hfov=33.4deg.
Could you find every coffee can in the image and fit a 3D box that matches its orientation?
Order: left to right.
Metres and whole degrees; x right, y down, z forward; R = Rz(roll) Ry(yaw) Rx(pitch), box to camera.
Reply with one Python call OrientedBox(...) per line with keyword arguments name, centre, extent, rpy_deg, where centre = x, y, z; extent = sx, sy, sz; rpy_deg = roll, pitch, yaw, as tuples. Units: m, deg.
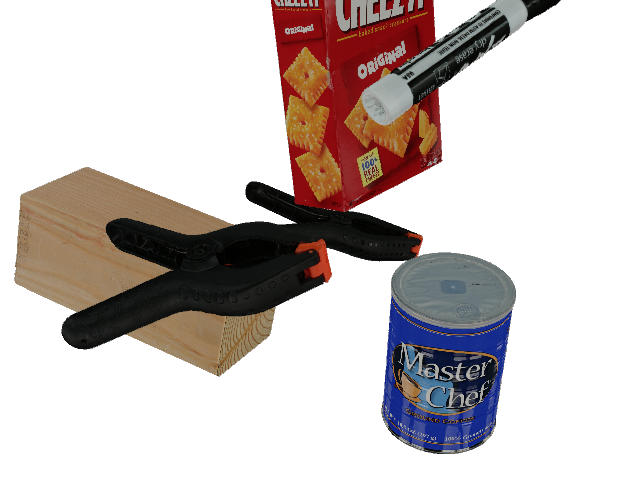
OrientedBox(name="coffee can", centre=(0.107, 0.096, 0.913), extent=(0.103, 0.140, 0.103), rpy_deg=(1, 32, -1))

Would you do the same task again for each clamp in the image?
OrientedBox(name="clamp", centre=(-0.082, 0.026, 0.687), extent=(0.172, 0.039, 0.120), rpy_deg=(-2, 43, 20))
OrientedBox(name="clamp", centre=(0.013, -0.009, 1.196), extent=(0.210, 0.036, 0.164), rpy_deg=(14, 21, -5))

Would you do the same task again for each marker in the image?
OrientedBox(name="marker", centre=(0.069, -0.092, 0.495), extent=(0.121, 0.020, 0.020), rpy_deg=(-37, 16, -22))

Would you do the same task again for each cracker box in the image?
OrientedBox(name="cracker box", centre=(0.040, -0.153, 0.985), extent=(0.072, 0.214, 0.163), rpy_deg=(12, 26, 38))

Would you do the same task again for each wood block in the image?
OrientedBox(name="wood block", centre=(-0.144, 0.021, 0.893), extent=(0.206, 0.090, 0.090), rpy_deg=(21, 27, 20))
